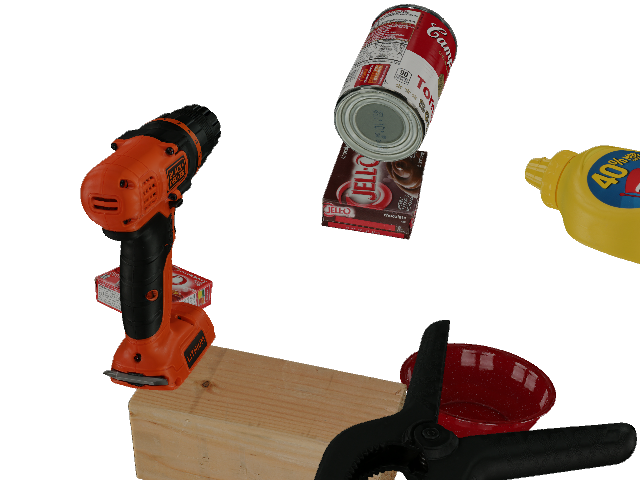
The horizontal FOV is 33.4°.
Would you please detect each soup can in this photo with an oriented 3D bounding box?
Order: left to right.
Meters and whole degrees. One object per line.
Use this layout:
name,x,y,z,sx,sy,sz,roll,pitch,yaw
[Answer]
soup can,0.055,-0.115,0.773,0.068,0.102,0.068,13,-41,12

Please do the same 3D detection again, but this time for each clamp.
clamp,0.064,0.124,0.655,0.209,0.036,0.165,-23,37,-28

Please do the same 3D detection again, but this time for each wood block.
wood block,-0.041,0.157,0.874,0.206,0.090,0.090,10,36,14

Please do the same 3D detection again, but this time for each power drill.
power drill,-0.117,0.002,0.801,0.057,0.188,0.184,5,24,16

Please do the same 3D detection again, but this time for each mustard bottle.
mustard bottle,0.215,-0.019,0.684,0.192,0.058,0.096,23,41,39

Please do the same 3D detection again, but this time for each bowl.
bowl,0.161,0.169,1.116,0.162,0.055,0.162,4,24,-2

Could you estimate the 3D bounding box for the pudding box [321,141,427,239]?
pudding box,0.055,-0.053,1.072,0.090,0.039,0.113,10,37,7

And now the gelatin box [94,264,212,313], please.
gelatin box,-0.161,0.048,1.030,0.089,0.030,0.073,21,30,30
